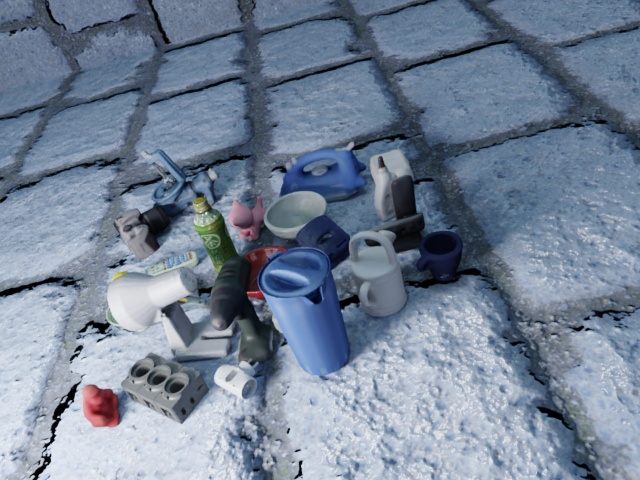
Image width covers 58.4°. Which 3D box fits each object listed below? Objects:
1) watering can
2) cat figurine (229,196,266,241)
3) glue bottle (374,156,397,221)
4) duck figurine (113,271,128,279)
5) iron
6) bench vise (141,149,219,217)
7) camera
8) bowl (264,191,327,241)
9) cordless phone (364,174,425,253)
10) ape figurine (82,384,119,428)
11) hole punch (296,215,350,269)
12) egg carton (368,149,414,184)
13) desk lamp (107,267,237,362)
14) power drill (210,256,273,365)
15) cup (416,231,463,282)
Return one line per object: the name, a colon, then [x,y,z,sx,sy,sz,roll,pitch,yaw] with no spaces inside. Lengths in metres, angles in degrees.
watering can: [0.115,0.052,1.177,0.101,0.194,0.173,-10,38,9]
cat figurine: [-0.187,-0.063,1.497,0.067,0.118,0.128,17,49,36]
glue bottle: [0.163,-0.132,1.406,0.078,0.173,0.037,-29,39,-15]
duck figurine: [-0.478,0.121,1.403,0.077,0.086,0.104,-14,38,3]
iron: [-0.006,-0.187,1.564,0.258,0.142,0.118,-10,38,9]
bench vise: [-0.407,-0.184,1.647,0.208,0.220,0.121,-29,39,-15]
camera: [-0.489,-0.039,1.594,0.137,0.101,0.142,-32,40,-19]
bowl: [-0.056,-0.049,1.466,0.167,0.075,0.167,-10,38,8]
cordless phone: [0.161,-0.062,1.310,0.147,0.185,0.094,-21,38,-5]
ape figurine: [-0.439,0.322,1.132,0.076,0.092,0.078,4,42,24]
hole punch: [0.012,0.005,1.360,0.100,0.091,0.109,24,53,41]
egg carton: [0.192,-0.184,1.545,0.107,0.069,0.150,-15,38,2]
desk lamp: [-0.308,0.148,1.200,0.203,0.214,0.118,-8,38,11]
power drill: [-0.158,0.150,1.146,0.075,0.209,0.229,-13,38,6]
cup: [0.251,0.049,1.212,0.118,0.095,0.091,-38,42,-25]
